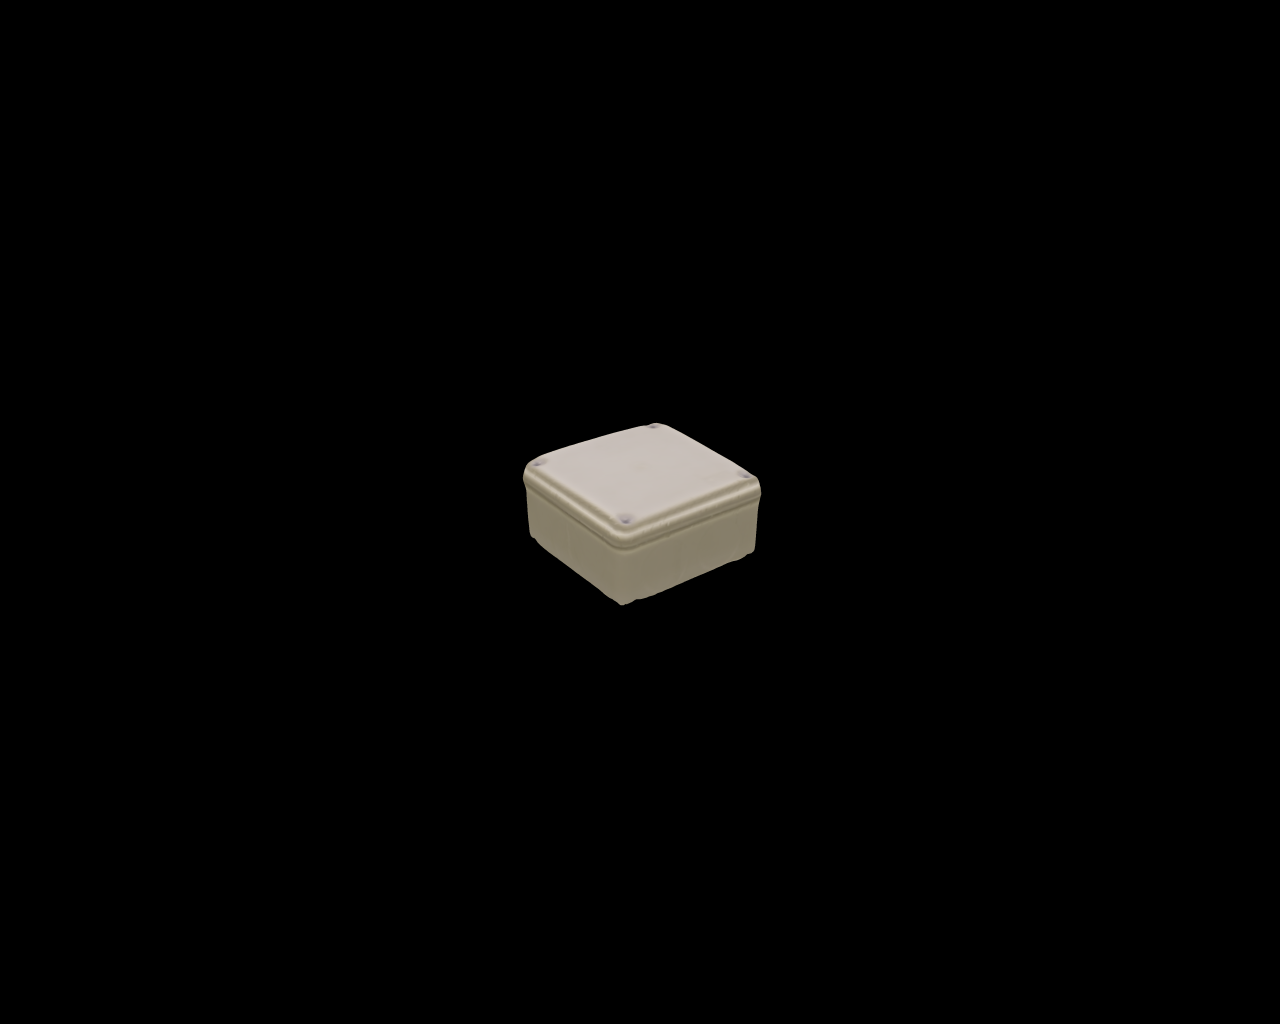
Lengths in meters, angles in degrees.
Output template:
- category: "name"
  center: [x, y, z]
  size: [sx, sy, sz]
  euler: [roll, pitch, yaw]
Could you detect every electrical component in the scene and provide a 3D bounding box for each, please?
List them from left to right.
- category: "electrical component"
  center: [0.001, -0.003, 0.650]
  size: [0.109, 0.056, 0.109]
  euler: [-20, 35, -31]
